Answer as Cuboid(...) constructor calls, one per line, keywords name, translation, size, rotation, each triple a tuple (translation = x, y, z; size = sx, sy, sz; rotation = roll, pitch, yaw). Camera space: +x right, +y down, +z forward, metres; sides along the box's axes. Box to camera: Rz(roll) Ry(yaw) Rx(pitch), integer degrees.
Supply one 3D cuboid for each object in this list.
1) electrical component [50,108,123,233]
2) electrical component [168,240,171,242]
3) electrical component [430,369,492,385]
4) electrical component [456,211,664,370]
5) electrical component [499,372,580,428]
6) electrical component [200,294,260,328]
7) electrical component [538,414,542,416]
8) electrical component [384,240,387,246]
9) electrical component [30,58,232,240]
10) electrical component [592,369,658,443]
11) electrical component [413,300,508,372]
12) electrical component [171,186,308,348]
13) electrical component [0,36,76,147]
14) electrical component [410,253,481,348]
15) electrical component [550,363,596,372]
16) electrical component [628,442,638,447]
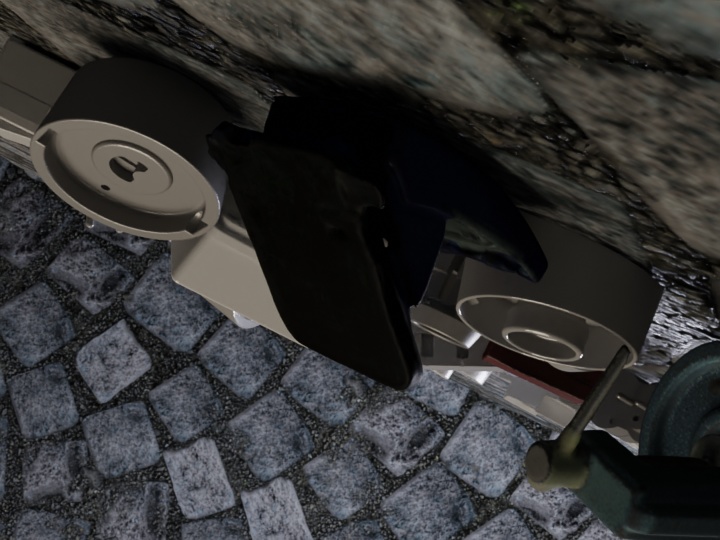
Cuboid(name="electrical component", translation=(-0.162, -0.060, 0.686), size=(0.077, 0.079, 0.044), rotation=(10, 148, -29))
Cuboid(name="electrical component", translation=(-0.149, -0.045, 1.106), size=(0.096, 0.061, 0.061), rotation=(17, 173, 14))
Cuboid(name="electrical component", translation=(0.079, 0.065, 0.991), size=(0.108, 0.060, 0.108), rotation=(32, 177, 2))
Cuboid(name="electrical component", translation=(0.097, 0.008, 0.527), size=(0.099, 0.064, 0.099), rotation=(18, 163, 6))
Cuboid(name="electrical component", translation=(0.163, 0.095, 0.918), size=(0.042, 0.063, 0.081), rotation=(31, 173, -31))
Cuboid(name="electrical component", translation=(-0.091, -0.014, 0.870), size=(0.060, 0.108, 0.108), rotation=(31, 177, 20))
Cuboid(name="electrical component", translation=(0.192, 0.117, 1.039), size=(0.078, 0.058, 0.057), rotation=(21, 176, 42))
Cuboid(name="electrical component", translation=(-0.005, -0.027, 0.653), size=(0.062, 0.048, 0.048), rotation=(22, 179, -38))
Cuboid(name="electrical component", translation=(-0.121, -0.072, 0.601), size=(0.108, 0.060, 0.108), rotation=(12, 150, 7))
Cuboid(name="electrical component", translation=(0.228, 0.111, 0.832), size=(0.074, 0.052, 0.138), rotation=(30, 174, -34))
Cuboid(name="electrical component", translation=(0.076, 0.047, 0.818), size=(0.089, 0.055, 0.050), rotation=(1, 171, 2))
Cuboid(name="electrical component", translation=(-0.063, -0.019, 0.688), size=(0.109, 0.056, 0.108), rotation=(29, -154, -27))
Cuboid(name="electrical component", translation=(-0.206, -0.107, 0.741), size=(0.096, 0.061, 0.061), rotation=(26, 175, 0))
Cuboid(name="electrical component", translation=(0.062, 0.016, 0.682), size=(0.066, 0.055, 0.048), rotation=(23, 174, 35))
Cuboid(name="electrical component", translation=(0.131, 0.040, 0.655), size=(0.043, 0.043, 0.081), rotation=(26, 175, 2))
Cuboid(name="electrical component", translation=(0.243, 0.128, 0.979), size=(0.062, 0.048, 0.048), rotation=(34, 173, -15))
